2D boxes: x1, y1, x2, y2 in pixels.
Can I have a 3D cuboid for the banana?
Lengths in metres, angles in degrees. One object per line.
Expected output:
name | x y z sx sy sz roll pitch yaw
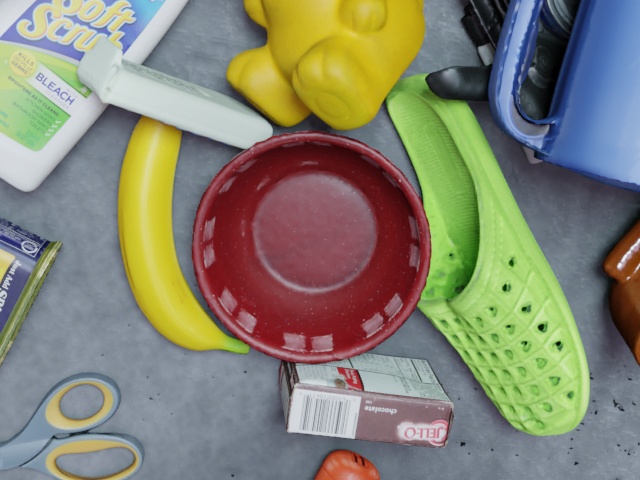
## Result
banana | -0.106 -0.002 0.743 0.069 0.037 0.198 -21 108 -24

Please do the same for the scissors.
scissors | -0.228 0.140 0.774 0.201 0.016 0.096 4 102 -7

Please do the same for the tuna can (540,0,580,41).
tuna can | 0.189 -0.176 0.728 0.086 0.034 0.086 -1 104 -6

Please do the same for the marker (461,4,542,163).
marker | 0.131 -0.110 0.746 0.020 0.020 0.121 -28 105 1

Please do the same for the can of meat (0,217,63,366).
can of meat | -0.237 0.030 0.725 0.084 0.057 0.102 27 99 -9

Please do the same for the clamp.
clamp | 0.132 -0.124 0.712 0.171 0.039 0.120 23 69 -42

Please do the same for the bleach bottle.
bleach bottle | -0.147 -0.156 0.685 0.102 0.068 0.251 37 95 -19

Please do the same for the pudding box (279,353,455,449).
pudding box | 0.030 0.109 0.754 0.113 0.090 0.039 9 101 -8

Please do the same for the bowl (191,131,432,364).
bowl | -0.005 0.001 0.735 0.162 0.055 0.162 1 105 3

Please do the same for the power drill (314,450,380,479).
power drill | 0.048 0.271 0.812 0.187 0.057 0.184 25 100 -11

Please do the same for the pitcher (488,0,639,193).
pitcher | 0.209 -0.149 0.638 0.148 0.145 0.243 -1 105 -51
